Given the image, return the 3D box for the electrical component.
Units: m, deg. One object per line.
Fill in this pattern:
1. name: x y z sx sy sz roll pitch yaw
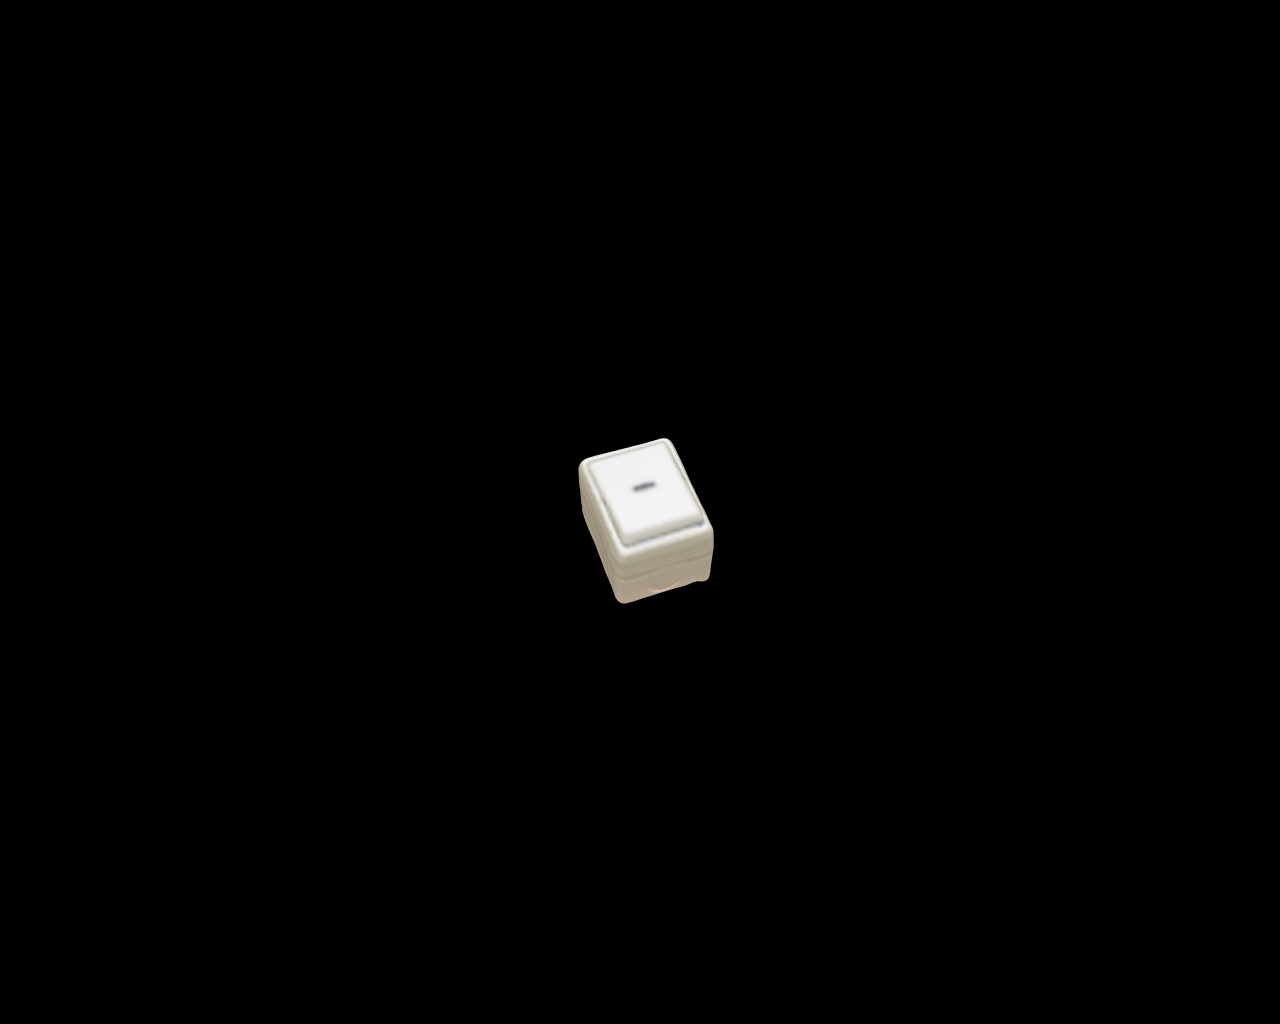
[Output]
1. electrical component: 0.001 -0.003 0.650 0.062 0.096 0.061 -15 -36 -11
